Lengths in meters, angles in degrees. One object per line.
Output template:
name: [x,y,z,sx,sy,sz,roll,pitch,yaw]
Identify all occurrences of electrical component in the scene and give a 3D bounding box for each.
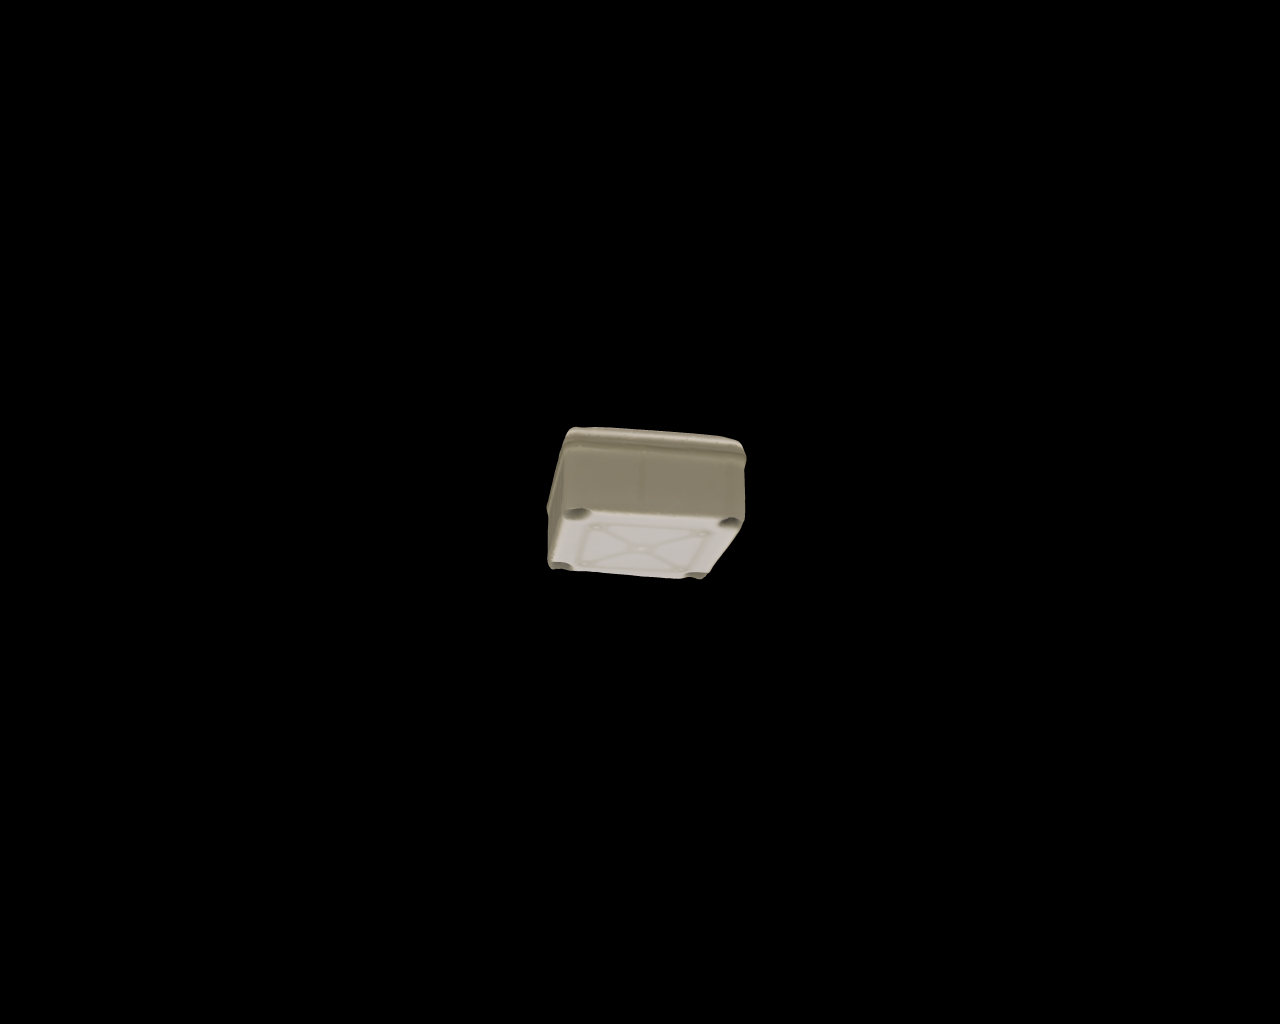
electrical component: [0.001,-0.003,0.650,0.109,0.056,0.108,4,-23,-9]
